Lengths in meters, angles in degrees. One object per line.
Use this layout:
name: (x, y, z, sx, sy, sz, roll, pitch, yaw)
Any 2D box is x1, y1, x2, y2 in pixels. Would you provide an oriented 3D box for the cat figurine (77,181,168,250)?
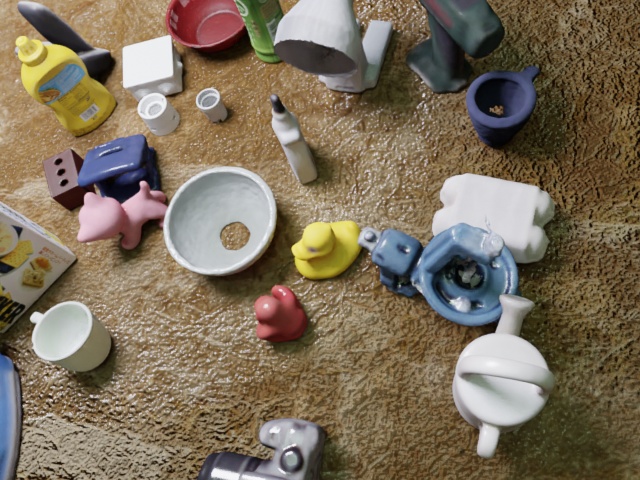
cat figurine: (-0.296, -0.041, 0.847, 0.128, 0.118, 0.067, -35, 66, -4)

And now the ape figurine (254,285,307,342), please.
ape figurine: (-0.059, 0.097, 0.758, 0.076, 0.092, 0.078, 36, 79, 22)

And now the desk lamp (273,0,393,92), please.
desk lamp: (0.025, -0.309, 0.840, 0.117, 0.214, 0.203, 12, 71, 16)

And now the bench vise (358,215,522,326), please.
bench vise: (0.138, 0.033, 0.675, 0.207, 0.220, 0.121, 4, 69, 13)

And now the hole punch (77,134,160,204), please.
hole punch: (-0.319, -0.118, 0.897, 0.108, 0.091, 0.101, -18, 66, 4)

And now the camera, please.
camera: (-0.073, 0.280, 0.682, 0.136, 0.101, 0.143, 7, 70, 14)

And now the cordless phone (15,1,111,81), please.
cordless phone: (-0.459, -0.341, 0.964, 0.147, 0.185, 0.094, 10, 70, 15)

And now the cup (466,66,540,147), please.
cup: (0.260, -0.184, 0.808, 0.118, 0.095, 0.091, -43, 67, -7)

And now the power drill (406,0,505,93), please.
power drill: (0.166, -0.319, 0.818, 0.075, 0.209, 0.229, -35, 66, -4)

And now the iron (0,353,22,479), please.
iron: (-0.485, 0.252, 0.752, 0.118, 0.142, 0.258, -21, 66, 3)

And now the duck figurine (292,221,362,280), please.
duck figurine: (0.007, 0.003, 0.786, 0.104, 0.086, 0.077, -30, 66, -2)

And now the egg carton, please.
egg carton: (0.230, -0.028, 0.764, 0.150, 0.069, 0.107, 13, 71, 16)

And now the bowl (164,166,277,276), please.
bowl: (-0.135, -0.018, 0.829, 0.167, 0.075, 0.167, -4, 68, 10)

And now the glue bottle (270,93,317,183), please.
glue bottle: (-0.043, -0.150, 0.811, 0.037, 0.173, 0.078, -24, 65, 1)

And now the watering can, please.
watering can: (0.198, 0.147, 0.631, 0.101, 0.194, 0.173, -9, 67, 8)
